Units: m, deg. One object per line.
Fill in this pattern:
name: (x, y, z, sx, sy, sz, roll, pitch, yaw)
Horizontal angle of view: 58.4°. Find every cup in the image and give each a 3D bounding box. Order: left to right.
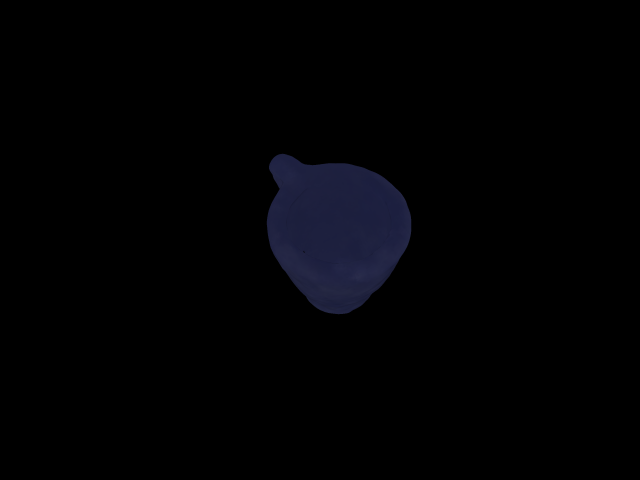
cup: (0.004, 0.001, 0.400, 0.092, 0.095, 0.117, -33, 62, -20)
